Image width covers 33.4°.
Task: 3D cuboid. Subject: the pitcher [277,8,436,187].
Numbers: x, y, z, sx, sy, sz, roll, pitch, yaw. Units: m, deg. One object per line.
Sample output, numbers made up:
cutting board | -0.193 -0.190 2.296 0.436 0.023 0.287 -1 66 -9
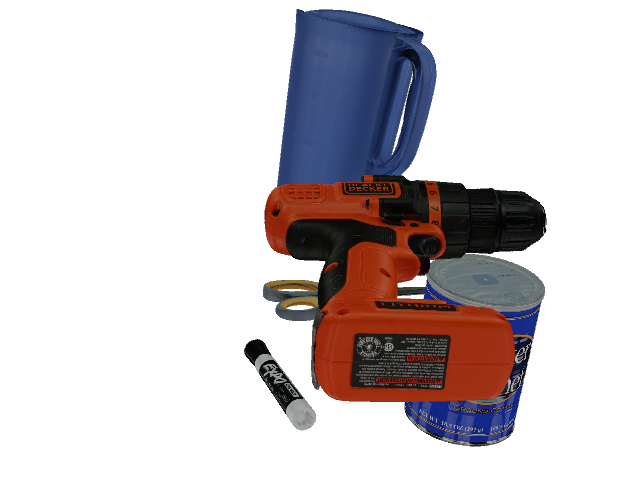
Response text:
pitcher | 0.028 -0.114 1.115 0.145 0.243 0.149 9 16 -3

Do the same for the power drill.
power drill | 0.060 0.020 0.635 0.184 0.057 0.187 -1 27 -3

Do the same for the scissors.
scissors | 0.034 0.067 1.183 0.202 0.016 0.096 3 22 4

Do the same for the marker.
marker | -0.034 0.109 0.830 0.020 0.020 0.121 0 21 -23

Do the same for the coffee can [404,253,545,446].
coffee can | 0.135 0.096 0.951 0.103 0.140 0.103 6 23 -3
